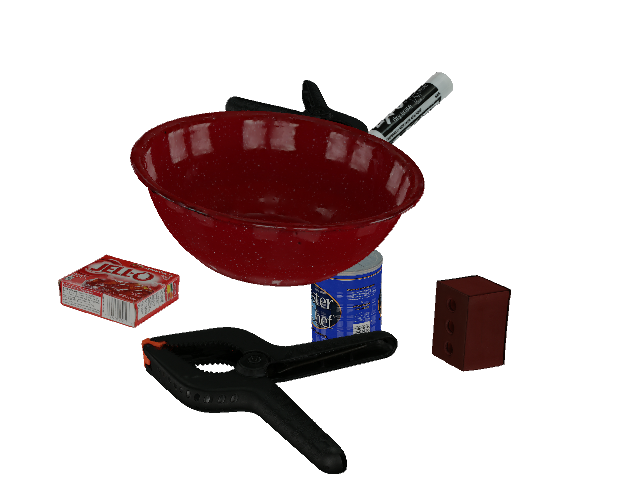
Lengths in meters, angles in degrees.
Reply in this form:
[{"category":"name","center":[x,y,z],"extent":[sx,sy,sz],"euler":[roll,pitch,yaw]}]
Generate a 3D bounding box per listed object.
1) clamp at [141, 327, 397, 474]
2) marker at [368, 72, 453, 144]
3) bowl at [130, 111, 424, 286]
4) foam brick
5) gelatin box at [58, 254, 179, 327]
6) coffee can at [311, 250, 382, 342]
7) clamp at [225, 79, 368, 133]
[{"category":"clamp","center":[-0.045,0.107,0.883],"extent":[0.210,0.036,0.164],"euler":[14,34,21]},{"category":"marker","center":[0.054,-0.084,0.783],"extent":[0.121,0.020,0.020],"euler":[-42,22,-27]},{"category":"bowl","center":[-0.026,-0.020,0.596],"extent":[0.162,0.055,0.162],"euler":[6,26,-3]},{"category":"foam brick","center":[0.143,0.078,1.016],"extent":[0.051,0.078,0.053],"euler":[-8,18,-30]},{"category":"gelatin box","center":[-0.190,0.046,1.010],"extent":[0.089,0.030,0.073],"euler":[15,25,23]},{"category":"coffee can","center":[0.037,0.088,1.516],"extent":[0.103,0.140,0.103],"euler":[-1,21,0]},{"category":"clamp","center":[-0.017,-0.120,1.110],"extent":[0.120,0.039,0.172],"euler":[-19,37,-27]}]
